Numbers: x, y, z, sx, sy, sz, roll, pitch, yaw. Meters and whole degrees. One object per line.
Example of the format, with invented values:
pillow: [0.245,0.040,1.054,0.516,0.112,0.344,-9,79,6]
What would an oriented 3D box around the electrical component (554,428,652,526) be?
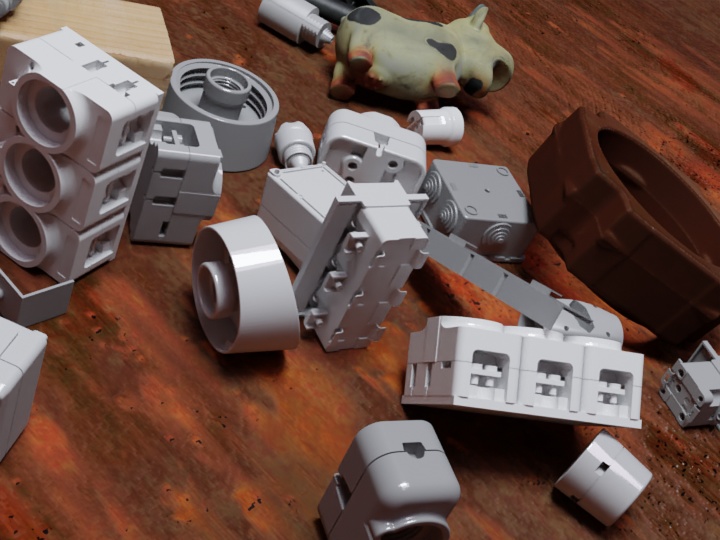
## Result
electrical component: [0.175,0.149,0.770,0.047,0.055,0.055,41,39,14]

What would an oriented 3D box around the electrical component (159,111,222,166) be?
electrical component: [-0.164,-0.092,0.871,0.089,0.050,0.055,6,41,-23]

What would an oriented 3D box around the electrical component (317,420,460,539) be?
electrical component: [0.018,0.144,0.650,0.054,0.095,0.059,2,42,-28]

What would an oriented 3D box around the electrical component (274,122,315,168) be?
electrical component: [-0.056,-0.103,0.961,0.035,0.035,0.061,7,43,-23]

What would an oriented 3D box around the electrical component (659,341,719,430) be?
electrical component: [0.292,0.103,0.904,0.064,0.042,0.081,-1,44,-27]

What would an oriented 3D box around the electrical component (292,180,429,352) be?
electrical component: [0.000,0.000,0.794,0.079,0.121,0.063,-4,48,-34]

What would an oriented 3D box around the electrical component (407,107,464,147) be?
electrical component: [0.075,-0.144,1.082,0.046,0.040,0.040,-5,46,-27]

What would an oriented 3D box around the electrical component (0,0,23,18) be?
electrical component: [-0.273,-0.212,0.810,0.040,0.040,0.078,11,40,-18]

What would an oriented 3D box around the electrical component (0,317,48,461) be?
electrical component: [-0.222,0.065,0.607,0.062,0.096,0.061,25,38,-1]

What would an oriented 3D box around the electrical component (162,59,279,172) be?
electrical component: [-0.123,-0.144,0.949,0.108,0.060,0.108,16,38,-13]

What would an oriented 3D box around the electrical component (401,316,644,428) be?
electrical component: [0.118,0.075,0.783,0.150,0.089,0.061,10,80,-20]

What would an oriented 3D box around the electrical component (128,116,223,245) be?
electrical component: [-0.141,-0.067,0.821,0.056,0.089,0.050,4,42,-26]

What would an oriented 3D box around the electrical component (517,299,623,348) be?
electrical component: [0.178,0.065,0.882,0.077,0.043,0.079,9,40,-21]

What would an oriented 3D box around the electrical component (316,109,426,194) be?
electrical component: [0.011,-0.106,0.986,0.095,0.053,0.059,17,37,-10]

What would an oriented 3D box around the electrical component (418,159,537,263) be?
electrical component: [0.107,-0.055,0.984,0.100,0.048,0.099,3,42,-27]

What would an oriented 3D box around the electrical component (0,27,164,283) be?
electrical component: [-0.206,-0.075,0.742,0.089,0.150,0.062,35,36,12]

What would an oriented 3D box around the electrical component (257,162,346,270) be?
electrical component: [-0.040,-0.043,0.880,0.062,0.061,0.096,-13,43,-40]

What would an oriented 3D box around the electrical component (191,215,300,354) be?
electrical component: [-0.079,0.012,0.759,0.064,0.099,0.099,-9,48,-28]

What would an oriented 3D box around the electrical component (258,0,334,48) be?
electrical component: [-0.064,-0.264,1.145,0.081,0.043,0.043,32,37,8]
